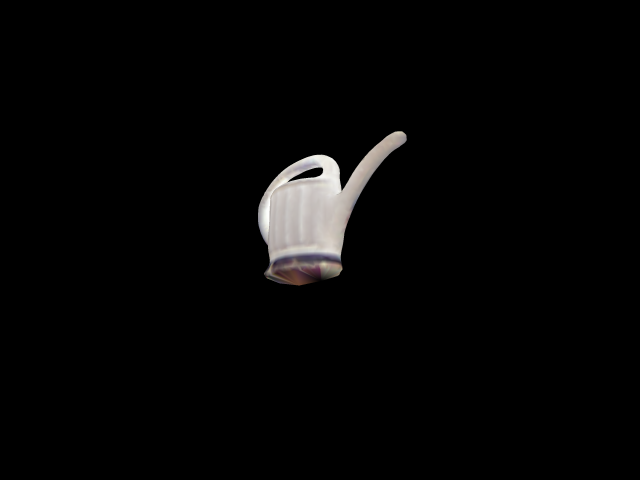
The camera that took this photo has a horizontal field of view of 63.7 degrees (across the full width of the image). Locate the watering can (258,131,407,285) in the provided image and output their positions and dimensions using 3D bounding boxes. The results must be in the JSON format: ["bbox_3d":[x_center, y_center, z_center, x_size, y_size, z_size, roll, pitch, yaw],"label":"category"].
[{"bbox_3d":[0.003,-0.043,0.850,0.103,0.227,0.345,14,-20,-40],"label":"watering can"}]
